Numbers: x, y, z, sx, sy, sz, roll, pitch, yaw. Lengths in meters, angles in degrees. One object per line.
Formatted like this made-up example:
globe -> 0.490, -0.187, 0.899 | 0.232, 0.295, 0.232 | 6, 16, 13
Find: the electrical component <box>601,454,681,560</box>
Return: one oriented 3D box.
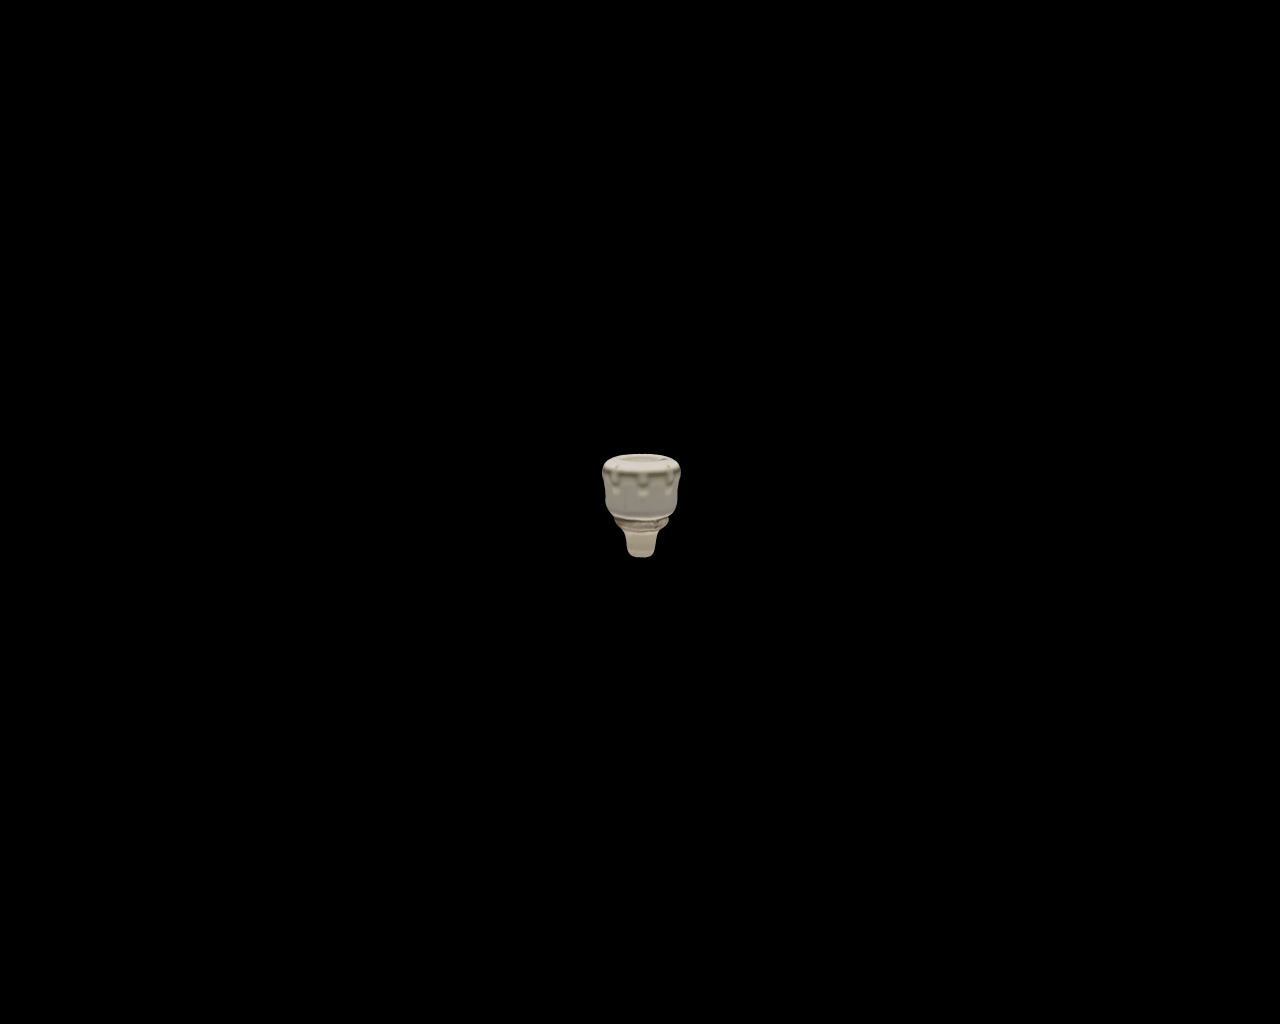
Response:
electrical component -> 0.001, -0.003, 0.650 | 0.048, 0.062, 0.048 | 0, 11, 0
